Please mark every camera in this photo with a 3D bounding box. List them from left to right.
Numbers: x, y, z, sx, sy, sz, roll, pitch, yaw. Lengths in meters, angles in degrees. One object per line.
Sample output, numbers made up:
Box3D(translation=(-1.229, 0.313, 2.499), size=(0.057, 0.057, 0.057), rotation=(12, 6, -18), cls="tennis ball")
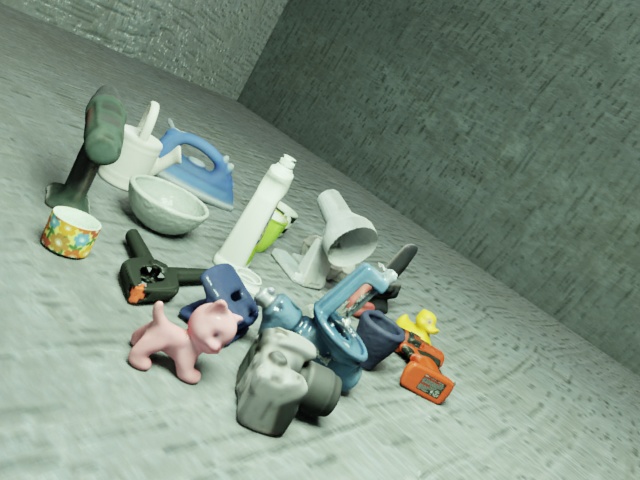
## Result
Box3D(translation=(-0.034, 0.191, 0.778), size=(0.137, 0.101, 0.143), rotation=(27, 14, -14), cls="camera")

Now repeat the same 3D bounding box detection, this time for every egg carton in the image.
Box3D(translation=(0.022, 0.047, 1.457), size=(0.108, 0.069, 0.150), rotation=(17, 19, -43), cls="egg carton")

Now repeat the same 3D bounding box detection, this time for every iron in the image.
Box3D(translation=(-0.308, -0.191, 1.452), size=(0.259, 0.141, 0.118), rotation=(27, 14, -14), cls="iron")

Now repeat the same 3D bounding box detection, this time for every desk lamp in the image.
Box3D(translation=(0.012, 0.005, 1.285), size=(0.118, 0.213, 0.202), rotation=(18, 19, -41), cls="desk lamp")

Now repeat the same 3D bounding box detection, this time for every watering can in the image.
Box3D(translation=(-0.386, -0.207, 1.239), size=(0.174, 0.194, 0.100), rotation=(16, 20, -46), cls="watering can")

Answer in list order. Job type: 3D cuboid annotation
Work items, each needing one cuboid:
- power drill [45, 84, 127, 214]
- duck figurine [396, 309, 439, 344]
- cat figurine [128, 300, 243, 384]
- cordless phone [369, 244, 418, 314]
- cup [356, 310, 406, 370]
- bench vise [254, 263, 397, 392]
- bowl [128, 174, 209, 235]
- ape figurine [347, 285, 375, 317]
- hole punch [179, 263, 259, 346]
Box3D(translation=(-0.400, -0.155, 0.997), size=(0.076, 0.208, 0.229), rotation=(22, 17, -32), cls="power drill")
Box3D(translation=(0.230, 0.199, 1.323), size=(0.078, 0.086, 0.104), rotation=(14, 22, -50), cls="duck figurine")
Box3D(translation=(-0.164, 0.116, 0.737), size=(0.128, 0.117, 0.067), rotation=(23, 16, -27), cls="cat figurine")
Box3D(translation=(0.153, 0.079, 1.376), size=(0.094, 0.185, 0.148), rotation=(38, 16, 28), cls="cordless phone")
Box3D(translation=(0.096, 0.187, 1.074), size=(0.092, 0.095, 0.117), rotation=(28, 14, -11), cls="cup")
Box3D(translation=(0.011, 0.117, 0.882), size=(0.208, 0.219, 0.121), rotation=(23, 16, -28), cls="bench vise")
Box3D(translation=(-0.309, -0.059, 1.131), size=(0.167, 0.074, 0.167), rotation=(29, 14, -8), cls="bowl")
Box3D(translation=(0.094, 0.125, 1.289), size=(0.076, 0.092, 0.077), rotation=(23, 16, -27), cls="ape figurine")
Box3D(translation=(-0.144, 0.097, 0.895), size=(0.101, 0.091, 0.109), rotation=(33, 14, 9), cls="hole punch")
